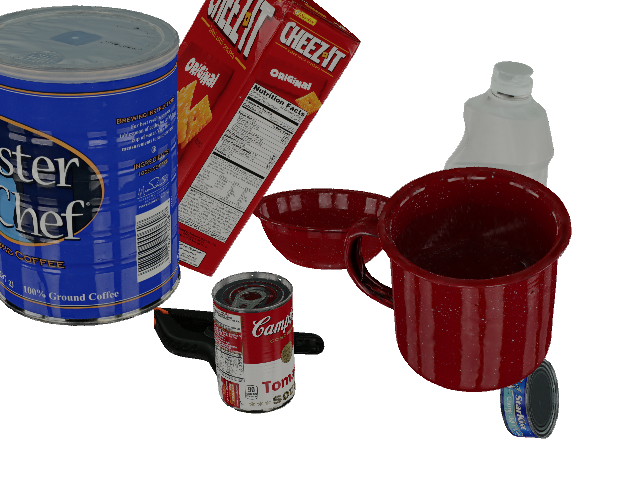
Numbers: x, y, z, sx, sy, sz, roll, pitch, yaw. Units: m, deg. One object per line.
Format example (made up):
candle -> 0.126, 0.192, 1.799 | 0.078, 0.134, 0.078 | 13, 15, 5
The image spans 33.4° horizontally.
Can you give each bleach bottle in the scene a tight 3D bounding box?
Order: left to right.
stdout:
bleach bottle -> 0.129, -0.024, 0.858 | 0.103, 0.251, 0.067 | 30, 39, 35

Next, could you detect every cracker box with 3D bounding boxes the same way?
cracker box -> -0.078, -0.104, 0.838 | 0.072, 0.214, 0.164 | 25, 16, -30

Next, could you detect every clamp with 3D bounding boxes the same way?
clamp -> -0.123, 0.125, 1.261 | 0.210, 0.036, 0.164 | 15, 23, 25

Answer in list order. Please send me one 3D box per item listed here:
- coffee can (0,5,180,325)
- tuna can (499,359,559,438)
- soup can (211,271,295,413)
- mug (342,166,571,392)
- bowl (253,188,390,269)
coffee can -> -0.125, -0.041, 0.563 | 0.103, 0.140, 0.103 | 3, 28, -2
tuna can -> 0.227, 0.171, 1.157 | 0.034, 0.086, 0.086 | -4, -2, 34
soup can -> -0.056, 0.087, 0.908 | 0.068, 0.102, 0.068 | -1, 25, 0
mug -> 0.066, 0.020, 0.545 | 0.117, 0.081, 0.093 | 11, 42, 20
bowl -> 0.009, -0.009, 1.117 | 0.162, 0.055, 0.162 | 1, 17, 0
